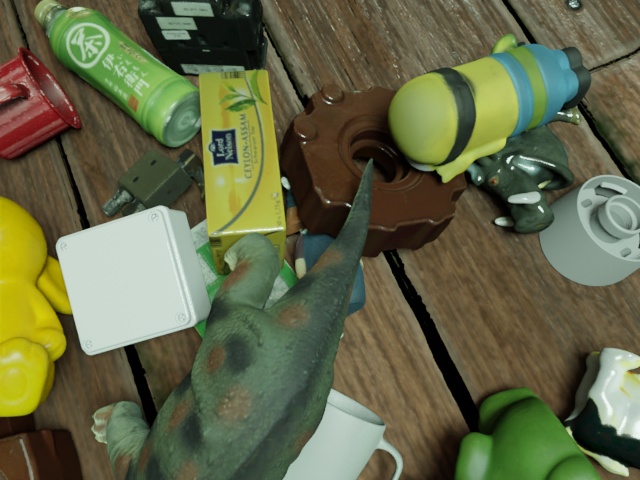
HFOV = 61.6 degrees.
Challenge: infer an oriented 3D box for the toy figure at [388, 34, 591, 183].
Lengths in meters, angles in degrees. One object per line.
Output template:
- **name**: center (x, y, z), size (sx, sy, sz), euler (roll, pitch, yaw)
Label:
- **toy figure**: center (0.143, -0.122, 0.464), size (0.180, 0.089, 0.082), euler (-21, 54, -5)

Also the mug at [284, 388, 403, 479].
- **mug**: center (0.006, 0.188, 0.449), size (0.110, 0.081, 0.107), euler (28, 86, 4)

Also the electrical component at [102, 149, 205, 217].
- **electrical component**: center (-0.162, -0.049, 0.546), size (0.078, 0.045, 0.102), euler (24, 69, 38)

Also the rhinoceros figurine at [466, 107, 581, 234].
- **rhinoceros figurine**: center (0.191, -0.100, 0.533), size (0.112, 0.073, 0.190), euler (-14, 72, -4)

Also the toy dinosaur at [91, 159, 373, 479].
- **toy dinosaur**: center (-0.059, 0.126, 0.375), size (0.131, 0.192, 0.404), euler (26, 102, -30)

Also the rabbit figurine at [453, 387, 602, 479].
- **rabbit figurine**: center (0.128, 0.213, 0.408), size (0.170, 0.159, 0.121), euler (-32, 83, 8)

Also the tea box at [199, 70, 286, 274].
- **tea box**: center (-0.073, -0.063, 0.507), size (0.068, 0.098, 0.169), euler (-4, 68, -8)

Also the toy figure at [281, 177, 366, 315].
- **toy figure**: center (-0.002, -0.002, 0.516), size (0.058, 0.064, 0.154), euler (-32, 64, 31)

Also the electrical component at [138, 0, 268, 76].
- **electrical component**: center (-0.117, -0.227, 0.553), size (0.115, 0.134, 0.058), euler (2, 73, 1)

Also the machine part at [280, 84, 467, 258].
- **machine part**: center (0.051, -0.069, 0.508), size (0.179, 0.056, 0.179), euler (9, 59, -15)

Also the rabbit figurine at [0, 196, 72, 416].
- **rabbit figurine**: center (-0.262, 0.051, 0.454), size (0.122, 0.162, 0.173), euler (-2, 85, 3)

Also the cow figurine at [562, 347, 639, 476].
- **cow figurine**: center (0.296, 0.165, 0.446), size (0.167, 0.068, 0.098), euler (25, 80, 13)

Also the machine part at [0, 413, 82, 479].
- **machine part**: center (-0.297, 0.251, 0.430), size (0.201, 0.087, 0.201), euler (-20, 74, -4)
